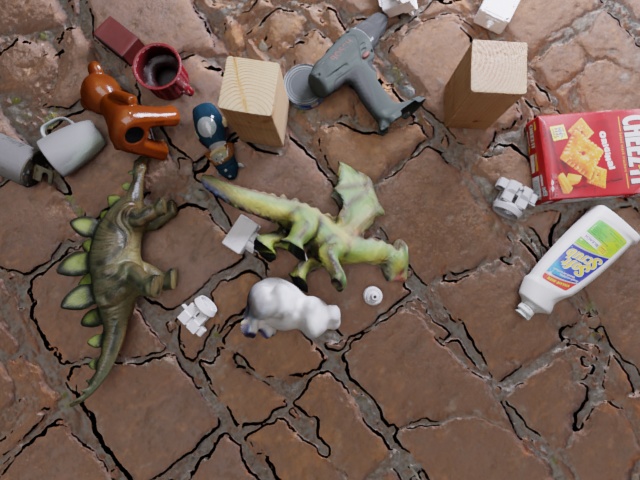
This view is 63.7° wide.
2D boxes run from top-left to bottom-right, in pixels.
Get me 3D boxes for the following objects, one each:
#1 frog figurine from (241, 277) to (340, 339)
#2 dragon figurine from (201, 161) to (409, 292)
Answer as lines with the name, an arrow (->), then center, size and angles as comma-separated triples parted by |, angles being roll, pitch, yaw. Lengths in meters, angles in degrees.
frog figurine -> -0.047, 0.119, 0.920 | 0.159, 0.125, 0.135 | -15, -37, 17
dragon figurine -> 0.003, -0.049, 0.965 | 0.247, 0.410, 0.120 | -47, 0, -29
